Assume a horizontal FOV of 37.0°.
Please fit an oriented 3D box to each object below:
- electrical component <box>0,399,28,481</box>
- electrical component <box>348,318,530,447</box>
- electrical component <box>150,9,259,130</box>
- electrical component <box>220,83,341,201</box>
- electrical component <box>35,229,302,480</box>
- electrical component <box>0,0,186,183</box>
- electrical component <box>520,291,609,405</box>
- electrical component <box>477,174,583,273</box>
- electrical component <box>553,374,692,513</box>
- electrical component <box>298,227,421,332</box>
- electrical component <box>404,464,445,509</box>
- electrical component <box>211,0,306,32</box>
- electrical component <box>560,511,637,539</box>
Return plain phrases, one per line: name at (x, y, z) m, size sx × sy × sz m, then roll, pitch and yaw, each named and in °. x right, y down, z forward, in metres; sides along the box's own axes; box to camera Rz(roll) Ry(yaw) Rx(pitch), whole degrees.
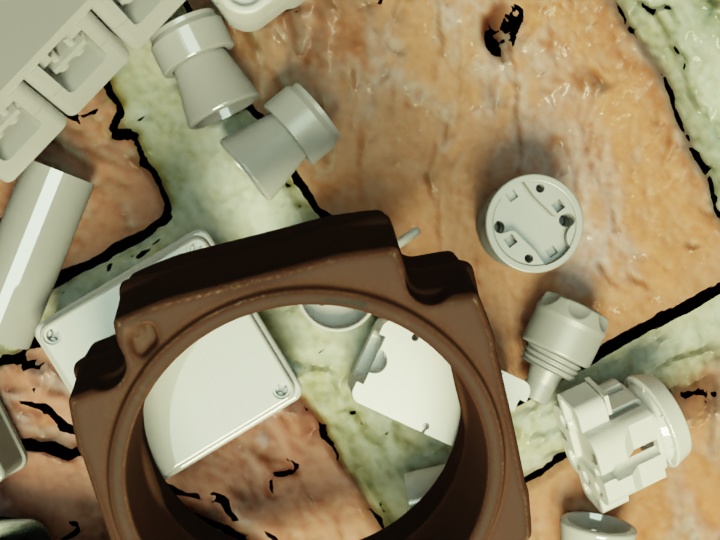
electrical component at (-0.260, 0.086, 0.595) m, size 0.109 × 0.056 × 0.108 m, roll -26°, pitch 93°, yaw -3°
electrical component at (0.043, 0.066, 0.615) m, size 0.089 × 0.056 × 0.050 m, roll 25°, pitch 89°, yaw -4°
electrical component at (-0.089, -0.114, 0.610) m, size 0.045 × 0.045 × 0.055 m, roll -26°, pitch 92°, yaw -3°
electrical component at (-0.045, -0.073, 0.613) m, size 0.055 × 0.045 × 0.045 m, roll -40°, pitch 93°, yaw -3°
electrical component at (-0.105, 0.050, 0.605) m, size 0.109 × 0.056 × 0.108 m, roll -31°, pitch 93°, yaw -3°
electrical component at (-0.176, -0.133, 0.584) m, size 0.150 × 0.061 × 0.089 m, roll -47°, pitch 67°, yaw -2°
electrical component at (0.114, 0.047, 0.626) m, size 0.043 × 0.043 × 0.062 m, roll 25°, pitch 90°, yaw -4°
electrical component at (0.096, -0.026, 0.622) m, size 0.055 × 0.047 × 0.055 m, roll 0°, pitch 91°, yaw -4°
electrical component at (0.152, 0.094, 0.620) m, size 0.057 × 0.058 × 0.078 m, roll -24°, pitch 117°, yaw -8°
electrical component at (0.000, 0.000, 0.601) m, size 0.079 × 0.077 × 0.044 m, roll -36°, pitch 92°, yaw -3°
electrical component at (0.051, 0.131, 0.625) m, size 0.046 × 0.040 × 0.040 m, roll -11°, pitch 91°, yaw 1°
electrical component at (-0.045, -0.181, 0.604) m, size 0.095 × 0.059 × 0.053 m, roll -38°, pitch 93°, yaw -3°
electrical component at (0.136, 0.180, 0.631) m, size 0.044 × 0.044 × 0.065 m, roll 6°, pitch 95°, yaw -4°
